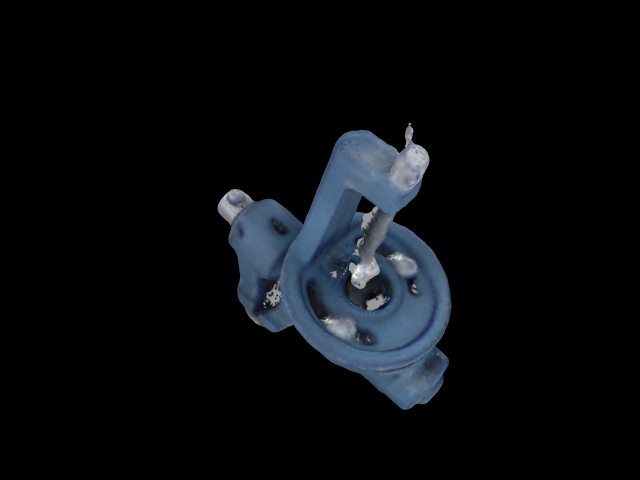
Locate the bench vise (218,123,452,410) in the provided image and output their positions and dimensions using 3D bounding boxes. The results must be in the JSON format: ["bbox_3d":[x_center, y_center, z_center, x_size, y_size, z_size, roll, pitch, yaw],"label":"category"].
[{"bbox_3d":[-0.001,0.009,0.392,0.207,0.220,0.122,17,49,16],"label":"bench vise"}]
